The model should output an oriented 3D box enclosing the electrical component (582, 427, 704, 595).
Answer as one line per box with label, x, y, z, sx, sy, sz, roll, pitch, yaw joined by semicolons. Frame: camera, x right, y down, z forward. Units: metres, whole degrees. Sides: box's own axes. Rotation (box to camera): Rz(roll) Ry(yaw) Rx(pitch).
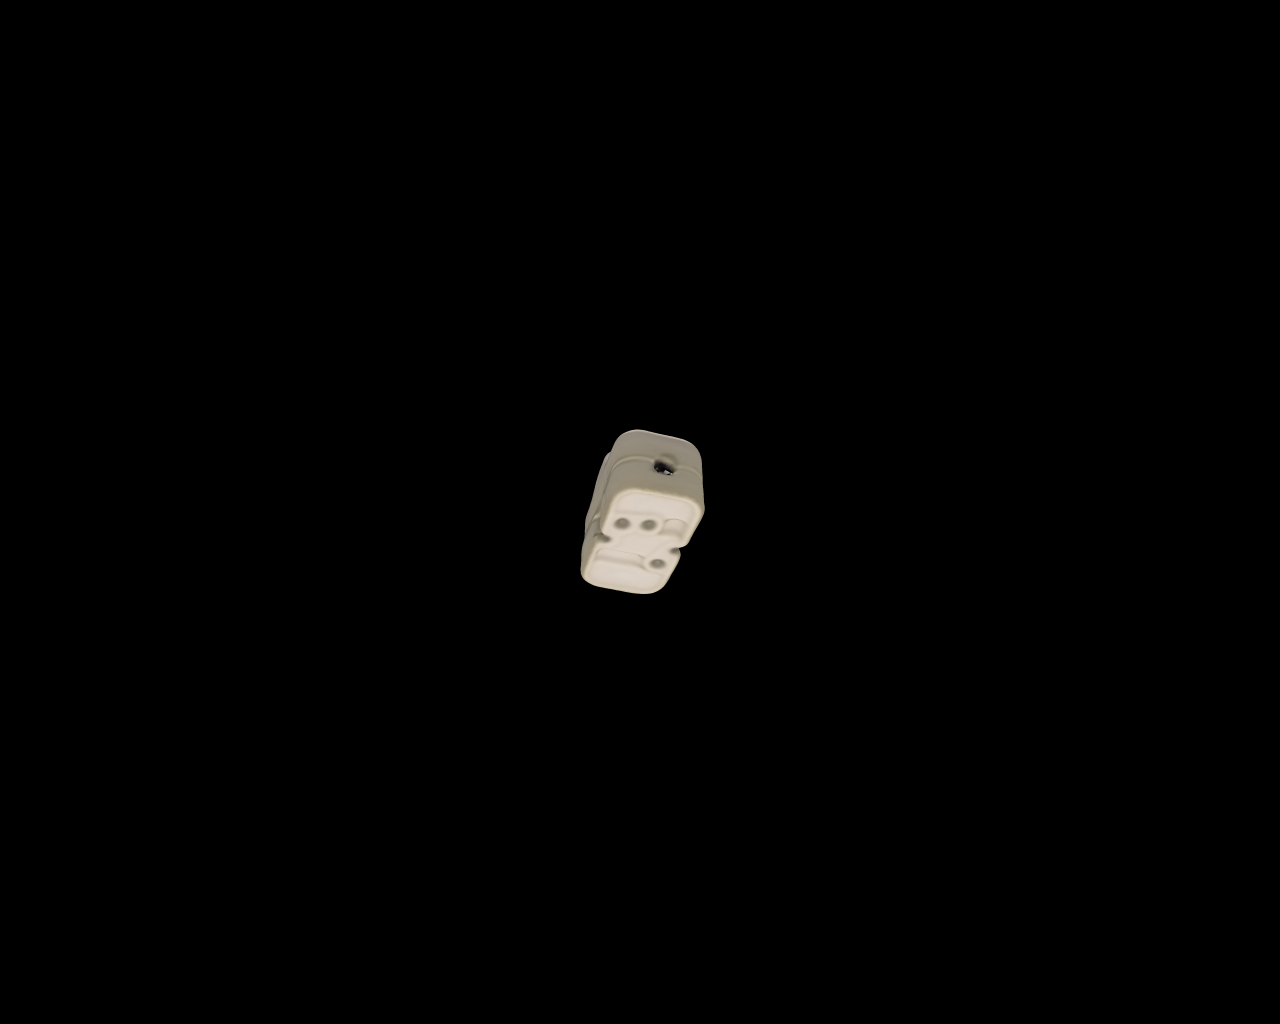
electrical component;0.001;-0.003;0.650;0.054;0.059;0.095;11;-43;-12
